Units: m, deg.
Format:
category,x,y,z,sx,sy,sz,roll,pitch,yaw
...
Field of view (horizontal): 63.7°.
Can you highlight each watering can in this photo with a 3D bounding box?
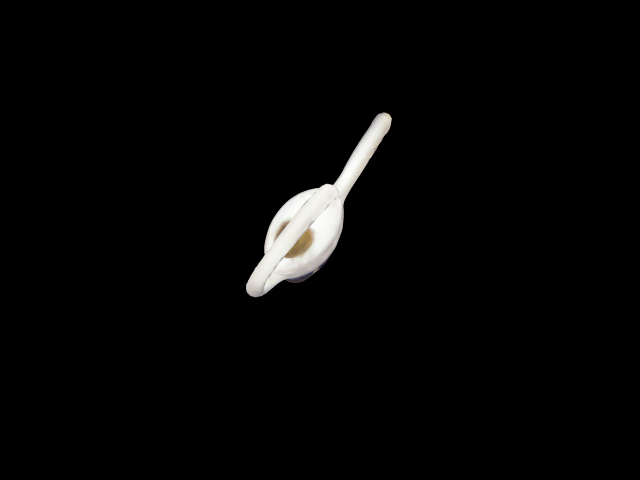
category,x,y,z,sx,sy,sz,roll,pitch,yaw
watering can,0.003,-0.043,0.850,0.104,0.350,0.222,38,-8,6
